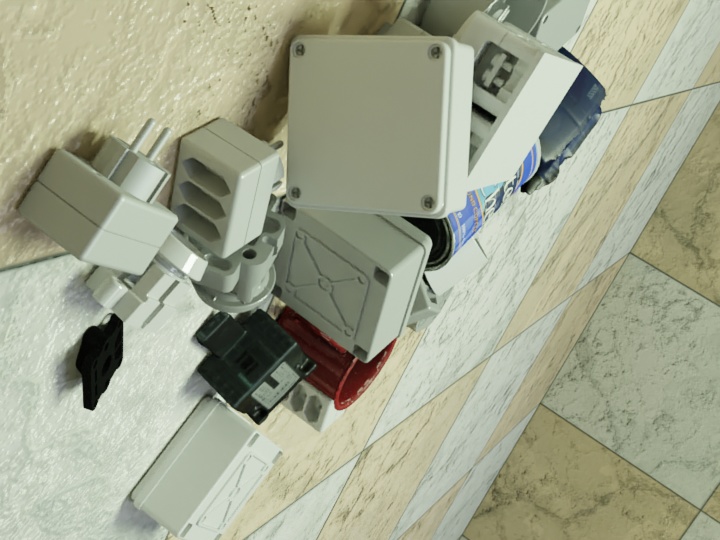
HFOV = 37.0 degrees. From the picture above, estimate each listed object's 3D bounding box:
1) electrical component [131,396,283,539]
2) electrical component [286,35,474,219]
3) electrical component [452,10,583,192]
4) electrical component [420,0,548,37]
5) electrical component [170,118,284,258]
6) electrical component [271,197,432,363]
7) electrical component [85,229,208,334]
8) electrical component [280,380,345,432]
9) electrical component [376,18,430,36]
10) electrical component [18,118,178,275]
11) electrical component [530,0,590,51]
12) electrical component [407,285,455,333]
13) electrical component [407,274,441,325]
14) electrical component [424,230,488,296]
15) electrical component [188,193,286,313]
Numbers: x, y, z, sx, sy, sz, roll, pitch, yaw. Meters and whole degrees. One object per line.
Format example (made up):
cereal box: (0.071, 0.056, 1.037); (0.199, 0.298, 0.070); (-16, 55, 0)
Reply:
electrical component: (-0.127, 0.173, 0.913); (0.108, 0.056, 0.108); (-53, 162, -10)
electrical component: (0.012, -0.091, 0.680); (0.056, 0.109, 0.108); (-18, 112, -67)
electrical component: (0.095, -0.121, 0.779); (0.105, 0.060, 0.186); (-59, 168, 17)
electrical component: (0.093, -0.194, 0.837); (0.099, 0.064, 0.099); (-48, 161, -23)
electrical component: (-0.073, -0.058, 0.668); (0.077, 0.047, 0.065); (-38, 155, -45)
electrical component: (-0.010, -0.003, 0.829); (0.056, 0.109, 0.108); (-39, 155, -38)
electrical component: (-0.125, 0.003, 0.643); (0.055, 0.048, 0.066); (-48, 162, 0)
electrical component: (-0.035, 0.101, 1.012); (0.077, 0.066, 0.047); (-38, 154, -44)
electrical component: (0.028, -0.130, 0.796); (0.061, 0.061, 0.096); (-52, 168, -17)
electrical component: (-0.124, -0.044, 0.557); (0.076, 0.047, 0.066); (-56, 163, 3)
electrical component: (0.155, -0.229, 0.950); (0.113, 0.057, 0.078); (-43, 158, -36)
electrical component: (0.062, 0.024, 1.155); (0.080, 0.051, 0.080); (-48, 161, -23)
electrical component: (0.025, 0.013, 1.018); (0.076, 0.083, 0.047); (-21, 168, 14)
electrical component: (0.078, -0.034, 1.028); (0.064, 0.099, 0.099); (-30, 164, 8)
electrical component: (-0.082, -0.009, 0.708); (0.057, 0.058, 0.078); (104, 9, -50)
